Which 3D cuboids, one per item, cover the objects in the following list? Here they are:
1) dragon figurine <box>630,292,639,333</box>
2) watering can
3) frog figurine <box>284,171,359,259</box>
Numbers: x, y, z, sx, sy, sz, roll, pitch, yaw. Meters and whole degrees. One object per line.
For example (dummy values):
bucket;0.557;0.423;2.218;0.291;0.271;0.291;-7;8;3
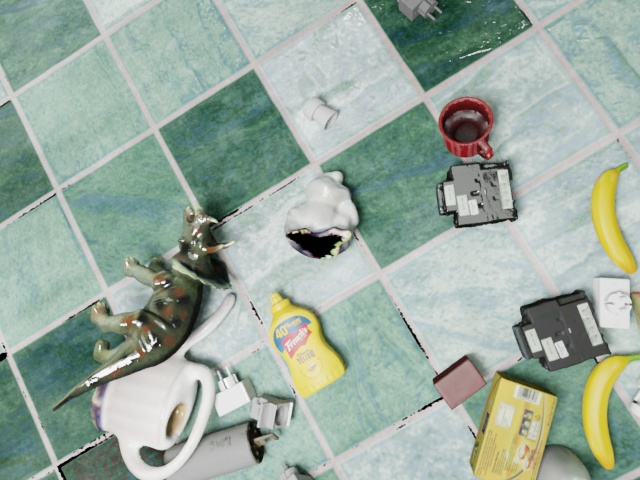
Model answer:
dragon figurine;0.700;0.207;0.826;0.413;0.123;0.240;41;109;13
watering can;-0.291;0.253;0.965;0.224;0.102;0.354;8;67;16
frog figurine;0.003;-0.049;0.968;0.137;0.120;0.163;-11;46;16
